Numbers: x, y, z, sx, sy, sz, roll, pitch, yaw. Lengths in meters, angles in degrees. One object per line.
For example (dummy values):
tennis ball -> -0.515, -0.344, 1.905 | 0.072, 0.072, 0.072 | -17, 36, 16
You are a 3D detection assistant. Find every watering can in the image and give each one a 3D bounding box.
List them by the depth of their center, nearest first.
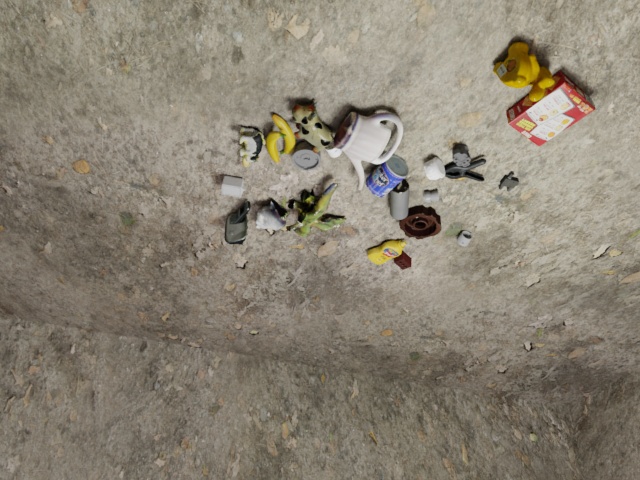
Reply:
watering can -> 0.148, -0.326, 1.844 | 0.223, 0.106, 0.340 | 20, 131, -17

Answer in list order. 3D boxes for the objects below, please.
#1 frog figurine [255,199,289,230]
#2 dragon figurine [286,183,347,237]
frog figurine -> -0.223, -0.083, 2.209 | 0.157, 0.125, 0.136 | -35, 147, 26
dragon figurine -> 0.007, -0.110, 2.187 | 0.241, 0.124, 0.405 | 15, 147, -41
